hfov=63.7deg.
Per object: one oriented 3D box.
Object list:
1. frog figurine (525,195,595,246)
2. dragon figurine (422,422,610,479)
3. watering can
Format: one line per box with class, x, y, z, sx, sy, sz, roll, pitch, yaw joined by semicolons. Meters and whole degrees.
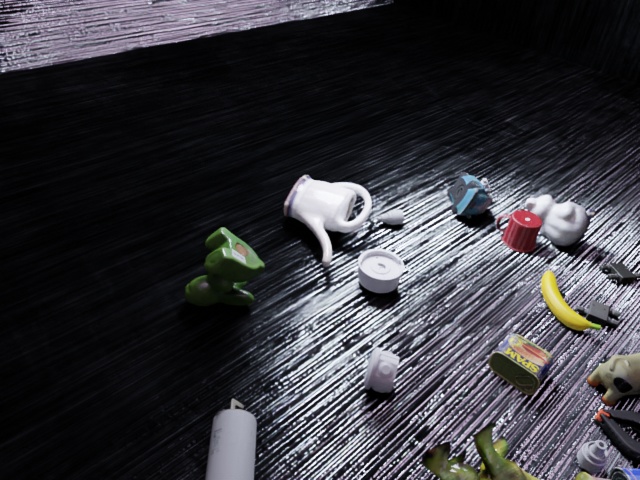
frog figurine;0.638;-0.061;1.397;0.159;0.135;0.125;25;68;-4
dragon figurine;0.258;0.430;0.772;0.412;0.119;0.248;-19;51;-15
watering can;0.004;-0.068;1.356;0.225;0.101;0.355;17;39;16
